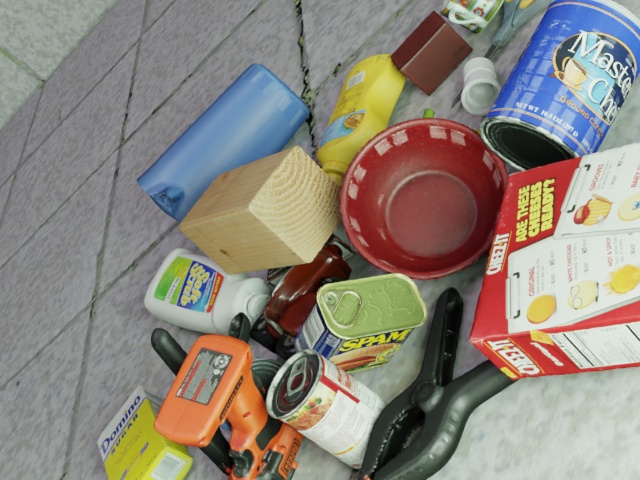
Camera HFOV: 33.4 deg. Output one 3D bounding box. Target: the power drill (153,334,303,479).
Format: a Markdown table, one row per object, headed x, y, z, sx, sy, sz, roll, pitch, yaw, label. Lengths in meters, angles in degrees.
| x | y | z | sx | sy | sz | roll | pitch | yaw | label |
| --- | --- | --- | --- | --- | --- | --- | --- | --- | --- |
| -0.080 | 0.186 | 0.962 | 0.057 | 0.187 | 0.184 | 9 | 59 | 26 | power drill |

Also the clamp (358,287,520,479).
| x | y | z | sx | sy | sz | roll | pitch | yaw | label |
| --- | --- | --- | --- | --- | --- | --- | --- | --- | --- |
| 0.097 | 0.131 | 0.901 | 0.210 | 0.036 | 0.165 | -50 | 25 | -3 | clamp |

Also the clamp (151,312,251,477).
| x | y | z | sx | sy | sz | roll | pitch | yaw | label |
| --- | --- | --- | --- | --- | --- | --- | --- | --- | --- |
| -0.113 | 0.158 | 1.097 | 0.039 | 0.120 | 0.171 | -31 | 64 | 52 | clamp |

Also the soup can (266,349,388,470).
| x | y | z | sx | sy | sz | roll | pitch | yaw | label |
| --- | --- | --- | --- | --- | --- | --- | --- | --- | --- |
| 0.012 | 0.150 | 0.941 | 0.069 | 0.102 | 0.068 | -39 | 29 | 26 | soup can |

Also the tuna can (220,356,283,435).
| x | y | z | sx | sy | sz | roll | pitch | yaw | label |
| --- | --- | --- | --- | --- | --- | --- | --- | --- | --- |
| -0.065 | 0.160 | 1.074 | 0.034 | 0.086 | 0.086 | -1 | 57 | 61 | tuna can |

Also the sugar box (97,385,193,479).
| x | y | z | sx | sy | sz | roll | pitch | yaw | label |
| --- | --- | --- | --- | --- | --- | --- | --- | --- | --- |
| -0.208 | 0.246 | 1.244 | 0.093 | 0.048 | 0.176 | -53 | 27 | 0 | sugar box |

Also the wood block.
| x | y | z | sx | sy | sz | roll | pitch | yaw | label |
| --- | --- | --- | --- | --- | --- | --- | --- | --- | --- |
| -0.065 | -0.027 | 1.174 | 0.090 | 0.090 | 0.206 | -53 | 19 | -21 | wood block |

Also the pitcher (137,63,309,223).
| x | y | z | sx | sy | sz | roll | pitch | yaw | label |
| --- | --- | --- | --- | --- | --- | --- | --- | --- | --- |
| -0.130 | -0.125 | 1.500 | 0.243 | 0.144 | 0.149 | -48 | 38 | 2 | pitcher |

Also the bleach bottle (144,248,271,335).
| x | y | z | sx | sy | sz | roll | pitch | yaw | label |
| --- | --- | --- | --- | --- | --- | --- | --- | --- | --- |
| -0.126 | 0.066 | 1.316 | 0.251 | 0.068 | 0.102 | 3 | 59 | 57 | bleach bottle |

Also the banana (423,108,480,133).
| x | y | z | sx | sy | sz | roll | pitch | yaw | label |
| --- | --- | --- | --- | --- | --- | --- | --- | --- | --- |
| 0.140 | -0.104 | 1.114 | 0.069 | 0.037 | 0.198 | -63 | 28 | -1 | banana |

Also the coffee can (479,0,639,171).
| x | y | z | sx | sy | sz | roll | pitch | yaw | label |
| --- | --- | --- | --- | --- | --- | --- | --- | --- | --- |
| 0.220 | -0.135 | 0.954 | 0.140 | 0.102 | 0.103 | -59 | 27 | -13 | coffee can |

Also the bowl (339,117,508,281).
| x | y | z | sx | sy | sz | roll | pitch | yaw | label |
| --- | --- | --- | --- | --- | --- | --- | --- | --- | --- |
| 0.103 | -0.033 | 1.021 | 0.162 | 0.055 | 0.162 | -4 | 72 | 13 | bowl |

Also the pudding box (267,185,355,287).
| x | y | z | sx | sy | sz | roll | pitch | yaw | label |
| --- | --- | --- | --- | --- | --- | --- | --- | --- | --- |
| -0.008 | 0.001 | 1.228 | 0.114 | 0.039 | 0.090 | -35 | 32 | 33 | pudding box |

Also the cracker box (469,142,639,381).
| x | y | z | sx | sy | sz | roll | pitch | yaw | label |
| --- | --- | --- | --- | --- | --- | --- | --- | --- | --- |
| 0.228 | 0.010 | 0.773 | 0.214 | 0.072 | 0.164 | -14 | 44 | 41 | cracker box |

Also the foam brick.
| x | y | z | sx | sy | sz | roll | pitch | yaw | label |
| --- | --- | --- | --- | --- | --- | --- | --- | --- | --- |
| 0.131 | -0.220 | 1.260 | 0.078 | 0.053 | 0.051 | -46 | 27 | 11 | foam brick |

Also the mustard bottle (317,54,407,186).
| x | y | z | sx | sy | sz | roll | pitch | yaw | label |
| --- | --- | --- | --- | --- | --- | --- | --- | --- | --- |
| 0.043 | -0.133 | 1.288 | 0.096 | 0.058 | 0.191 | -18 | 42 | 49 | mustard bottle |

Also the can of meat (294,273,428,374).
| x | y | z | sx | sy | sz | roll | pitch | yaw | label |
| --- | --- | --- | --- | --- | --- | --- | --- | --- | --- |
| 0.034 | 0.080 | 0.974 | 0.057 | 0.101 | 0.084 | 67 | 150 | 27 | can of meat |

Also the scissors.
| x | y | z | sx | sy | sz | roll | pitch | yaw | label |
| --- | --- | --- | --- | --- | --- | --- | --- | --- | --- |
| 0.203 | -0.238 | 1.208 | 0.202 | 0.016 | 0.096 | -48 | 25 | 10 | scissors |
